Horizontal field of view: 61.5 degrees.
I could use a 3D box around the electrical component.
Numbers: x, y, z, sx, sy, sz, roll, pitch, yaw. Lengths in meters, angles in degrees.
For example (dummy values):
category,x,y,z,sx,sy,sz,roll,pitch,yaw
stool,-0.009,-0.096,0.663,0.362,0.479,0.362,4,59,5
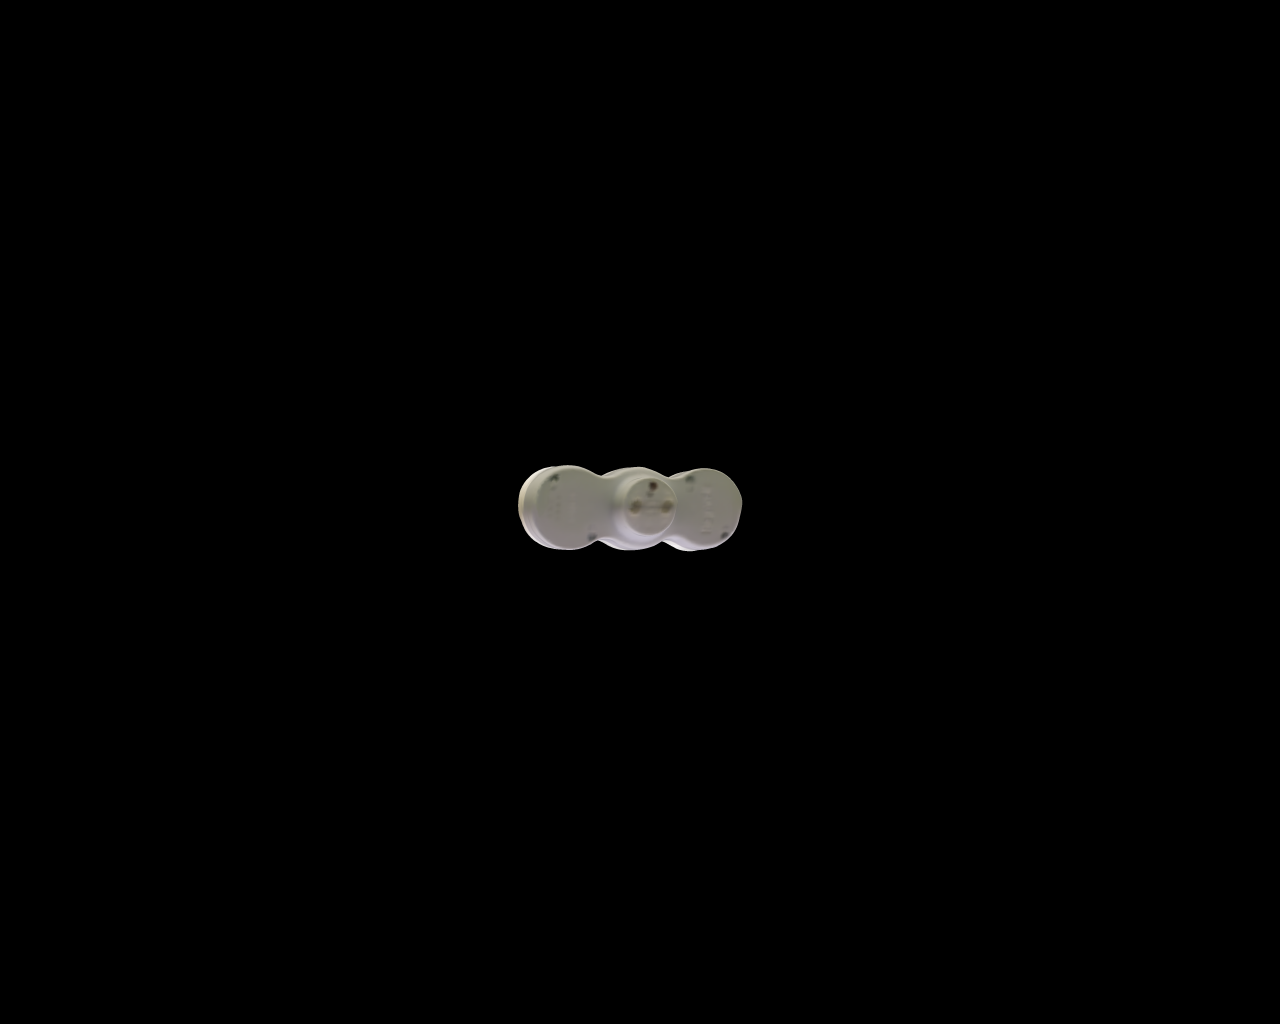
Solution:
category,x,y,z,sx,sy,sz,roll,pitch,yaw
electrical component,0.001,-0.003,0.650,0.138,0.052,0.073,1,-3,-20
